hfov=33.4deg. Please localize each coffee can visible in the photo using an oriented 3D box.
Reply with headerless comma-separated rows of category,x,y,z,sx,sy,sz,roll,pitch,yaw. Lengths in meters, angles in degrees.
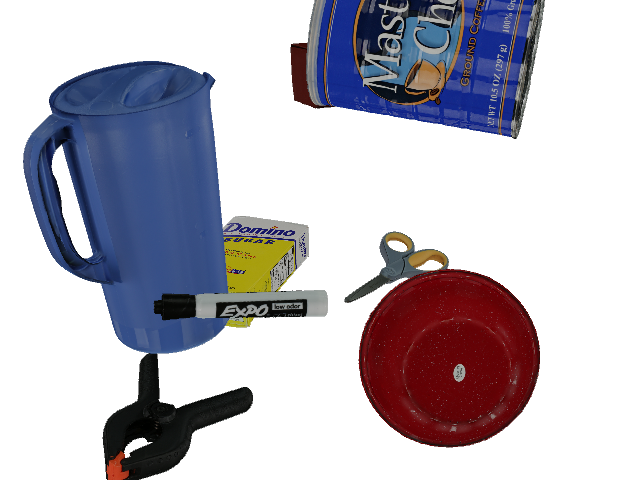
coffee can,0.071,-0.130,0.714,0.140,0.103,0.102,11,2,12

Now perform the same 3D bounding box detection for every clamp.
clamp,-0.155,0.163,0.996,0.120,0.039,0.171,18,29,26

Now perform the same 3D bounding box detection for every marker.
marker,-0.055,0.045,0.744,0.121,0.020,0.020,0,0,-12

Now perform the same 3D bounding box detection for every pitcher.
pitcher,-0.155,-0.023,0.926,0.149,0.243,0.145,-5,27,2

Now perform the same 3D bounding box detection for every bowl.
bowl,0.115,0.108,0.923,0.162,0.162,0.055,0,6,0

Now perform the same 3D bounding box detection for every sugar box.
sugar box,-0.085,0.028,1.137,0.093,0.048,0.176,8,29,18

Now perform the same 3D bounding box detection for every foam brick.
foam brick,0.019,-0.148,0.944,0.078,0.051,0.053,-8,19,-23

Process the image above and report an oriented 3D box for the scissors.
scissors,0.073,0.029,1.273,0.201,0.016,0.096,-10,41,-42
